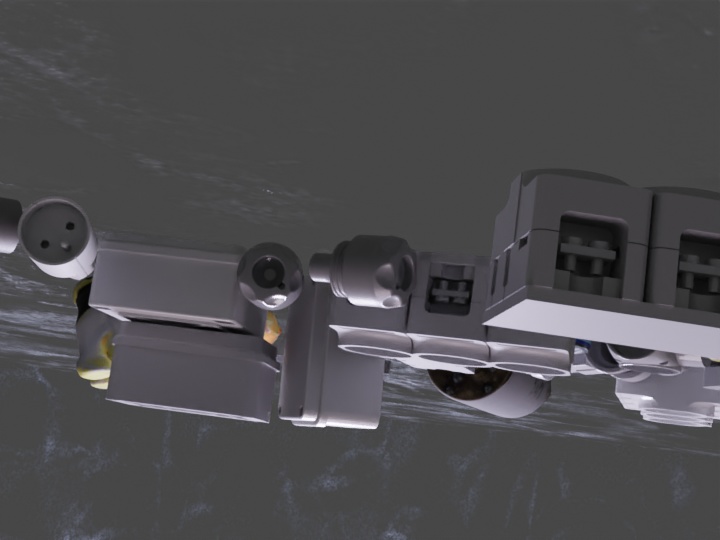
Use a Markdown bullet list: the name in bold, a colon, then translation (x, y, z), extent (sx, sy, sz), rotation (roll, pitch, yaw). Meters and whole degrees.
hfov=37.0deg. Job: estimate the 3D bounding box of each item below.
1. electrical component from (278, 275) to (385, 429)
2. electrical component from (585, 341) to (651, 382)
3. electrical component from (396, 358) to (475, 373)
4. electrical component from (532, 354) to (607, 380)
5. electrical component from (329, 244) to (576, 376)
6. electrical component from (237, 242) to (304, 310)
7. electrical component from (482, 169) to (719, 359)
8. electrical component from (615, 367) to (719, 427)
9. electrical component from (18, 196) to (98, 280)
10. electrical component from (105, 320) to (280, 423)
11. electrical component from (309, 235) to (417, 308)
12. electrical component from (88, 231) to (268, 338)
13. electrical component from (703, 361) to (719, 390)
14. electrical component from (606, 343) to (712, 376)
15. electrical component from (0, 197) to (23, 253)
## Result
- **electrical component**: translation (-0.021, 0.061, 0.805), extent (0.057, 0.113, 0.078), rotation (8, 170, -18)
- **electrical component**: translation (0.203, 0.061, 0.827), extent (0.045, 0.045, 0.055), rotation (1, 168, 33)
- **electrical component**: translation (0.056, 0.042, 0.799), extent (0.050, 0.055, 0.089), rotation (4, 169, 20)
- **electrical component**: translation (0.167, 0.065, 0.876), extent (0.055, 0.048, 0.066), rotation (-8, 163, 34)
- **electrical component**: translation (0.064, 0.029, 0.702), extent (0.150, 0.061, 0.089), rotation (5, 170, 15)
- **electrical component**: translation (-0.059, 0.006, 0.725), extent (0.043, 0.043, 0.062), rotation (8, 171, 2)
- **electrical component**: translation (0.140, 0.000, 0.482), extent (0.150, 0.061, 0.089), rotation (9, 170, -4)
- **electrical component**: translation (0.269, 0.095, 0.914), extent (0.089, 0.061, 0.150), rotation (5, 169, 18)
- **electrical component**: translation (-0.192, -0.018, 0.694), extent (0.043, 0.043, 0.081), rotation (9, 170, -7)
- **electrical component**: translation (-0.121, 0.075, 0.791), extent (0.113, 0.057, 0.078), rotation (6, 170, 7)
- **electrical component**: translation (0.000, 0.000, 0.646), extent (0.062, 0.043, 0.043), rotation (4, 169, 27)
- **electrical component**: translation (-0.128, 0.014, 0.790), extent (0.109, 0.056, 0.108), rotation (6, 170, 8)
- **electrical component**: translation (0.301, 0.072, 0.777), extent (0.089, 0.055, 0.050), rotation (10, 170, -12)
- **electrical component**: translation (0.219, 0.048, 0.740), extent (0.079, 0.044, 0.077), rotation (1, 168, 34)
- **electrical component**: translation (-0.245, -0.031, 0.670), extent (0.065, 0.044, 0.044), rotation (9, 171, -36)
